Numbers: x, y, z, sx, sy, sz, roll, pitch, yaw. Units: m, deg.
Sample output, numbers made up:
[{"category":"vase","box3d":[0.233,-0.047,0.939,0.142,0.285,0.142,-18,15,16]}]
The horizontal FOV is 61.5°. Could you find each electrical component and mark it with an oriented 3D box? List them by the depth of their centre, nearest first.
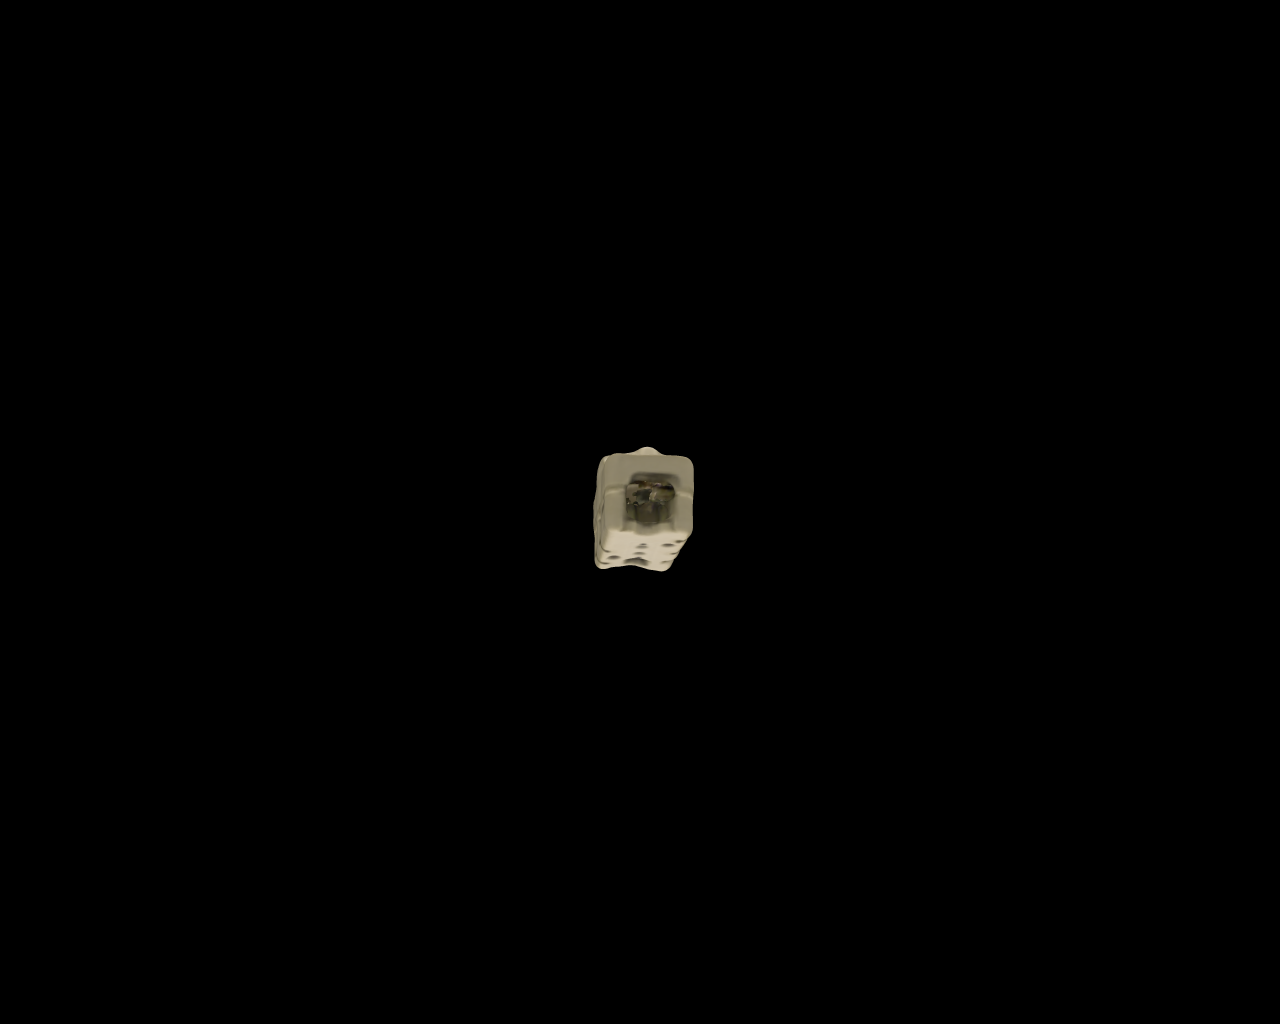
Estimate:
[{"category":"electrical component","box3d":[0.001,-0.003,0.650,0.050,0.056,0.089,2,-18,-7]}]
